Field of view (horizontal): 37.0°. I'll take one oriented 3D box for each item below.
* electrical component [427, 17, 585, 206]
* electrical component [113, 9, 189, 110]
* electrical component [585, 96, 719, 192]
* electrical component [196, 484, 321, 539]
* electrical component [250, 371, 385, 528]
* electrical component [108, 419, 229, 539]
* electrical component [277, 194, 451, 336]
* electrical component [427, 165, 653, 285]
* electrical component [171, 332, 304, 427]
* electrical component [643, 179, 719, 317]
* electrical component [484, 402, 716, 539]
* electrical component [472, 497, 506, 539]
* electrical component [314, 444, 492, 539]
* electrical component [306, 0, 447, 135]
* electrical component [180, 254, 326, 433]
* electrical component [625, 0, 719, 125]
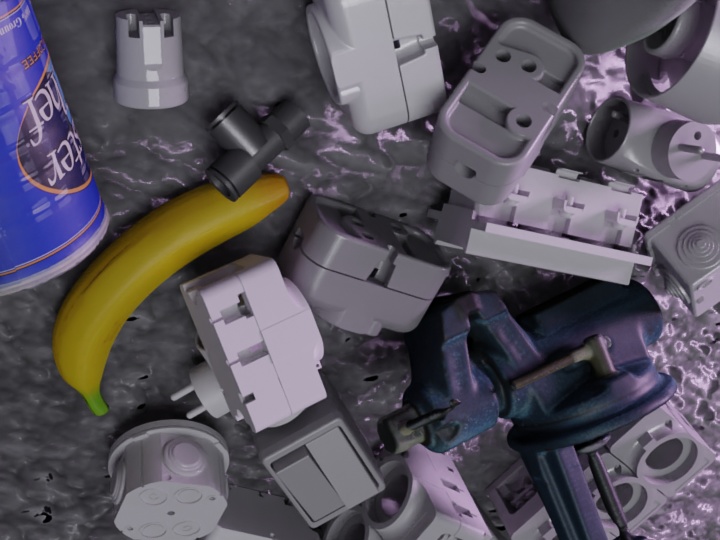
[{"bbox_3d":[0.082,-0.088,0.615,0.095,0.054,0.059,-55,171,-23],"label":"electrical component"},{"bbox_3d":[-0.113,-0.113,0.576,0.040,0.040,0.046,-5,116,-16],"label":"electrical component"},{"bbox_3d":[0.196,-0.077,0.676,0.077,0.079,0.043,14,96,-25],"label":"electrical component"},{"bbox_3d":[-0.079,0.196,0.771,0.089,0.050,0.055,20,112,-28],"label":"electrical component"},{"bbox_3d":[-0.026,0.131,0.742,0.062,0.061,0.096,-29,125,1],"label":"electrical component"},{"bbox_3d":[-0.126,0.140,0.713,0.080,0.051,0.080,-6,135,-6],"label":"electrical component"},{"bbox_3d":[0.000,0.000,0.674,0.095,0.053,0.059,18,114,-27],"label":"electrical component"},{"bbox_3d":[0.116,-0.034,0.684,0.121,0.079,0.063,10,95,-24],"label":"electrical component"},{"bbox_3d":[-0.083,0.070,0.695,0.079,0.044,0.077,-30,124,5],"label":"electrical component"},{"bbox_3d":[0.244,-0.019,0.723,0.100,0.048,0.100,-36,156,6],"label":"electrical component"},{"bbox_3d":[0.186,0.160,0.830,0.150,0.061,0.089,-45,123,12],"label":"electrical component"},{"bbox_3d":[0.097,0.234,0.837,0.047,0.075,0.083,-33,125,4],"label":"electrical component"},{"bbox_3d":[0.012,0.206,0.783,0.062,0.089,0.150,29,108,-30],"label":"electrical component"},{"bbox_3d":[0.007,-0.127,0.597,0.059,0.053,0.095,-19,125,-7],"label":"electrical component"},{"bbox_3d":[-0.059,0.040,0.633,0.056,0.050,0.089,-25,104,-20],"label":"electrical component"},{"bbox_3d":[0.204,-0.137,0.629,0.064,0.099,0.099,13,116,-18],"label":"electrical component"}]
